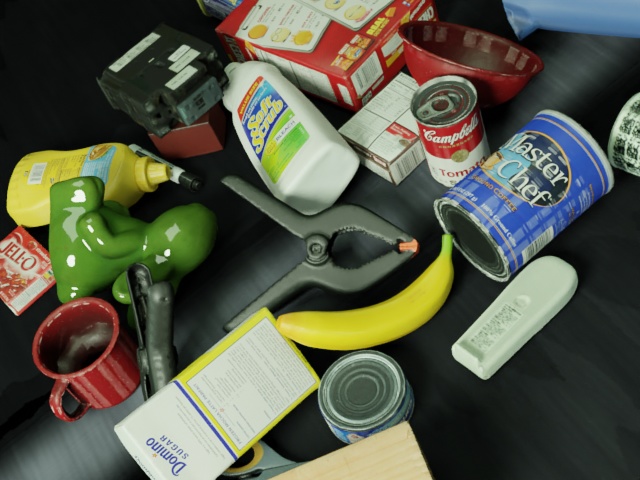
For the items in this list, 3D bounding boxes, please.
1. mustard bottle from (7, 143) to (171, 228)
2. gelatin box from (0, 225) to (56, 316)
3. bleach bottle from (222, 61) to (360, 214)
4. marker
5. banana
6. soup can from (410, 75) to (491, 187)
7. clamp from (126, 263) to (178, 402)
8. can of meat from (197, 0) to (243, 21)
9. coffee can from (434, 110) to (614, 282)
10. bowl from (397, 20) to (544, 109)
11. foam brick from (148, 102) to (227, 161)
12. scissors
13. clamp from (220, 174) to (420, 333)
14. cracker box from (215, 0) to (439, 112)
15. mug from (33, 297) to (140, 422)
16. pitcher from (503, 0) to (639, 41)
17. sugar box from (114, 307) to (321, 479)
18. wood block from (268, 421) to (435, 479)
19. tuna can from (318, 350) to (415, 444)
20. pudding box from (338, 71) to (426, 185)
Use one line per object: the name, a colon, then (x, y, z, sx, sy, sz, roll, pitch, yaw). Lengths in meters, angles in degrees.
mustard bottle: (-0.264, -0.068, 1.243, 0.192, 0.058, 0.096, -6, 49, 17)
gelatin box: (-0.343, 0.033, 1.215, 0.073, 0.030, 0.089, -43, 52, -13)
bleach bottle: (-0.054, -0.127, 1.203, 0.103, 0.068, 0.251, -51, 44, 12)
marker: (-0.182, -0.084, 1.251, 0.121, 0.020, 0.020, 27, 67, 34)
banana: (0.055, 0.065, 1.013, 0.197, 0.037, 0.069, -26, 84, -20)
soup can: (0.136, -0.110, 1.097, 0.068, 0.102, 0.068, -10, 52, 13)
clamp: (-0.153, 0.106, 1.009, 0.039, 0.120, 0.171, -11, 93, -14)
can of meat: (-0.094, -0.320, 1.372, 0.084, 0.057, 0.102, 33, 71, 33)
coffee can: (0.195, -0.043, 1.025, 0.140, 0.102, 0.103, -40, 51, -11)
bowl: (0.156, -0.184, 1.149, 0.162, 0.055, 0.162, 11, 26, -5)
foam brick: (-0.156, -0.134, 1.257, 0.078, 0.051, 0.053, -11, 51, 12)
scissors: (-0.020, 0.199, 0.979, 0.202, 0.016, 0.096, -23, 50, 2)
clamp: (-0.007, 0.001, 1.077, 0.210, 0.036, 0.164, -9, 85, 9)
cracker box: (0.009, -0.253, 1.274, 0.214, 0.072, 0.164, 26, 66, 35)
mug: (-0.232, 0.127, 1.069, 0.093, 0.081, 0.117, 5, 56, 24)
pitcher: (0.329, -0.289, 1.143, 0.243, 0.149, 0.144, 14, 36, 24)
sugar box: (-0.091, 0.151, 0.972, 0.176, 0.048, 0.093, -38, 92, -24)
wood block: (0.002, 0.243, 0.889, 0.206, 0.090, 0.091, -23, 51, 2)
tuna can: (0.042, 0.145, 0.985, 0.086, 0.033, 0.086, -10, 52, 13)
pudding box: (0.087, -0.124, 1.169, 0.113, 0.039, 0.090, -42, 51, -16)
